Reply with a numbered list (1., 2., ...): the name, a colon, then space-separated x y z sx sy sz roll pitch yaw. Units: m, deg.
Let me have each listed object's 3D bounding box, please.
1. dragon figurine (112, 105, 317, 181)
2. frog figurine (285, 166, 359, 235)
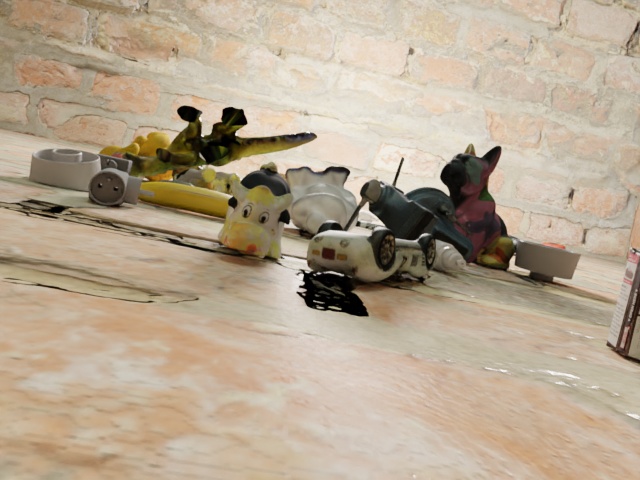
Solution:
1. dragon figurine: -0.229 -0.170 1.104 0.410 0.124 0.239 1 -19 -17
2. frog figurine: 0.003 -0.043 0.847 0.137 0.163 0.120 16 -51 -26
